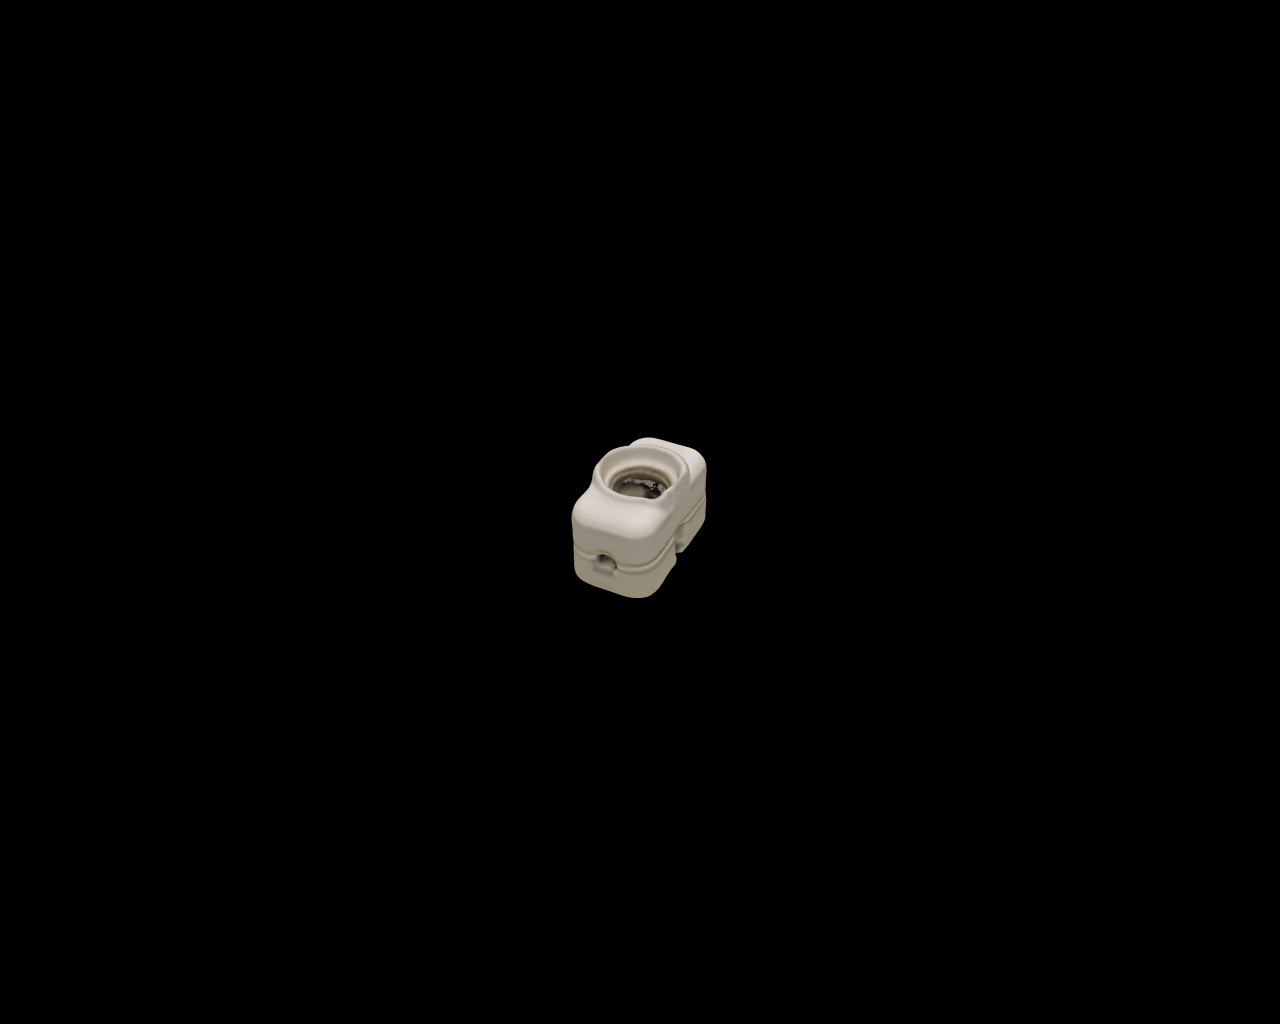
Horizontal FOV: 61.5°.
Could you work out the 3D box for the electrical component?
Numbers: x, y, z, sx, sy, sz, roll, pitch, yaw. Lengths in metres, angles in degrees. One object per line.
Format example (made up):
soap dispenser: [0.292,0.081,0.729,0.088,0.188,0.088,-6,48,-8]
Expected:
electrical component: [0.001,-0.003,0.650,0.054,0.059,0.095,17,42,21]
